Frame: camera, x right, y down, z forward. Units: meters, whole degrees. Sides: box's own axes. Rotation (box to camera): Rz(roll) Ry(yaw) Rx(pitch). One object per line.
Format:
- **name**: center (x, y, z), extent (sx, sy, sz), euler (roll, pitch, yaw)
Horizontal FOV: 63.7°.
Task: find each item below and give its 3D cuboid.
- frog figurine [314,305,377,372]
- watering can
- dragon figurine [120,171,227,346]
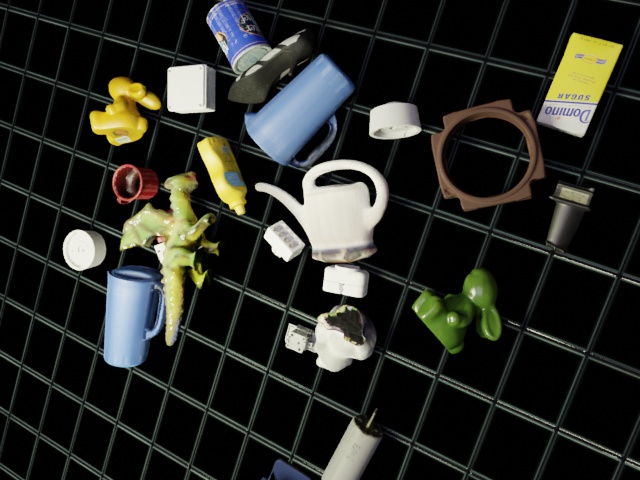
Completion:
- **frog figurine**: center (0.054, 0.227, 1.151), extent (0.138, 0.125, 0.155), euler (16, 134, 11)
- **watering can**: center (0.004, -0.058, 1.153), extent (0.346, 0.104, 0.224), euler (-6, 93, 35)
- **dragon figurine**: center (-0.375, 0.021, 1.255), extent (0.244, 0.121, 0.414), euler (19, 79, 16)
